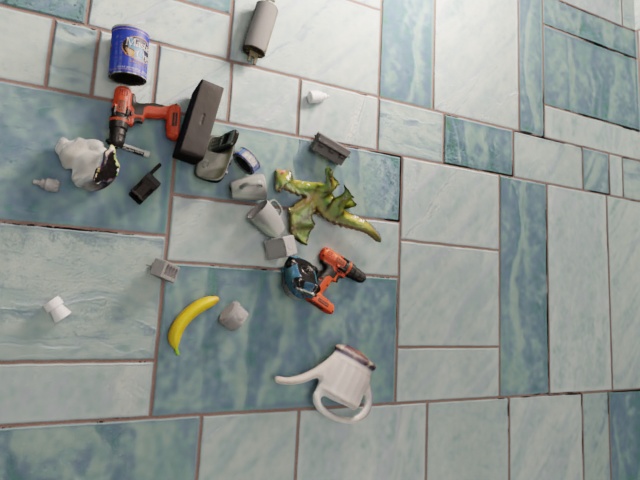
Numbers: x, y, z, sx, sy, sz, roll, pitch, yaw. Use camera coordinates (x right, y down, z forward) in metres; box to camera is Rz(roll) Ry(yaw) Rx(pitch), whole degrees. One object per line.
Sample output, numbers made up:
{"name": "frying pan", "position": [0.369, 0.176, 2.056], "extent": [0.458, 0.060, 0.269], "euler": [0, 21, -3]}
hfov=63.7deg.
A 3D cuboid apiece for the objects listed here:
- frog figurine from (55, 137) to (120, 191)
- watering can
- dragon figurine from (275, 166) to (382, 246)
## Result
{"name": "frog figurine", "position": [-0.629, -0.206, 1.379], "extent": [0.160, 0.122, 0.138], "euler": [14, 86, 12]}
{"name": "watering can", "position": [0.040, 0.429, 1.609], "extent": [0.345, 0.103, 0.228], "euler": [34, 70, -19]}
{"name": "dragon figurine", "position": [0.005, -0.084, 1.678], "extent": [0.244, 0.122, 0.408], "euler": [-39, 100, -7]}
